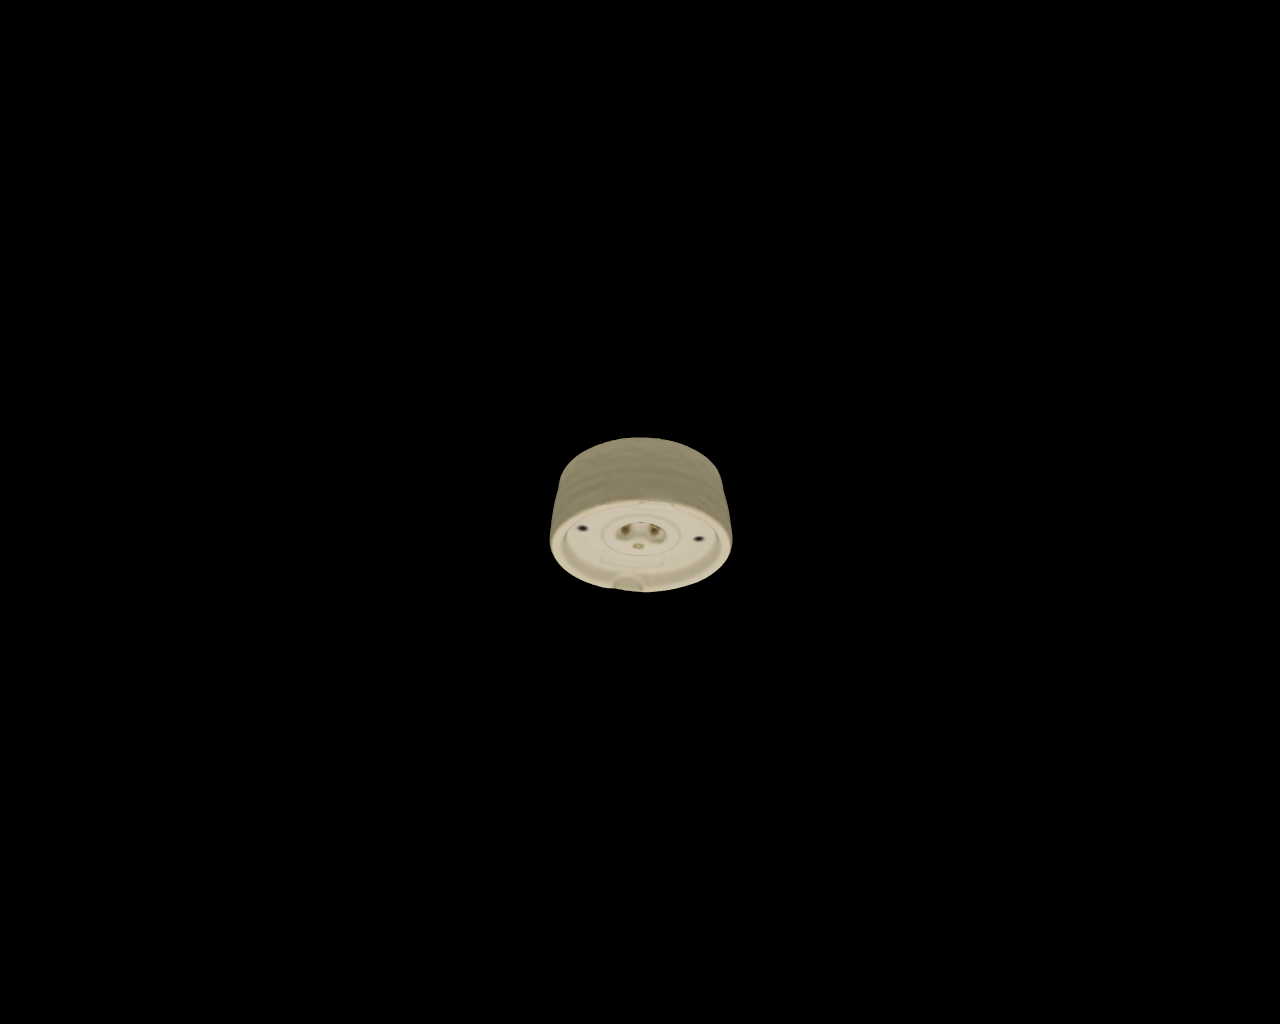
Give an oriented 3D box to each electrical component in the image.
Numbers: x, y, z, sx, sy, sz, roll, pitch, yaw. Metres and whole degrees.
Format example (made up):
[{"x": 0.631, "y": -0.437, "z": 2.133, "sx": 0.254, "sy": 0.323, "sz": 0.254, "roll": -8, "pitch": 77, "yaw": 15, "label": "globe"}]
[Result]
[{"x": 0.001, "y": -0.003, "z": 0.650, "sx": 0.108, "sy": 0.060, "sz": 0.108, "roll": 0, "pitch": -33, "yaw": 0, "label": "electrical component"}]
